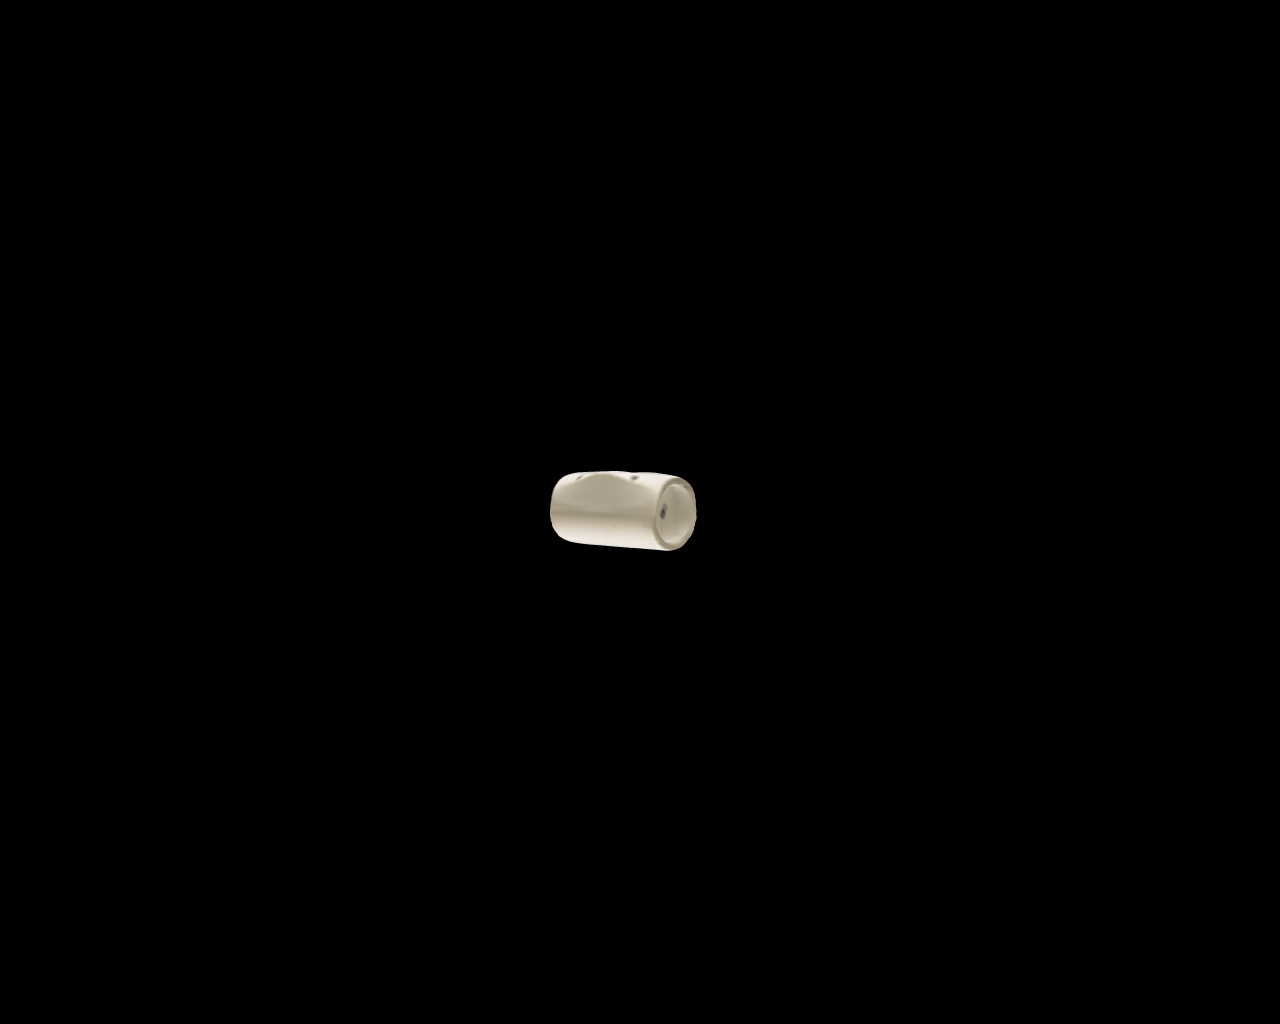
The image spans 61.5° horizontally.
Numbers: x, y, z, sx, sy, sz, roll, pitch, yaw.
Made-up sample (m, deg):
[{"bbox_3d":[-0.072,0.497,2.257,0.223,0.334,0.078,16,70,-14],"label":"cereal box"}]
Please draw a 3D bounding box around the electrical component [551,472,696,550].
[{"bbox_3d":[0.001,-0.003,0.650,0.077,0.043,0.079,3,5,37],"label":"electrical component"}]
